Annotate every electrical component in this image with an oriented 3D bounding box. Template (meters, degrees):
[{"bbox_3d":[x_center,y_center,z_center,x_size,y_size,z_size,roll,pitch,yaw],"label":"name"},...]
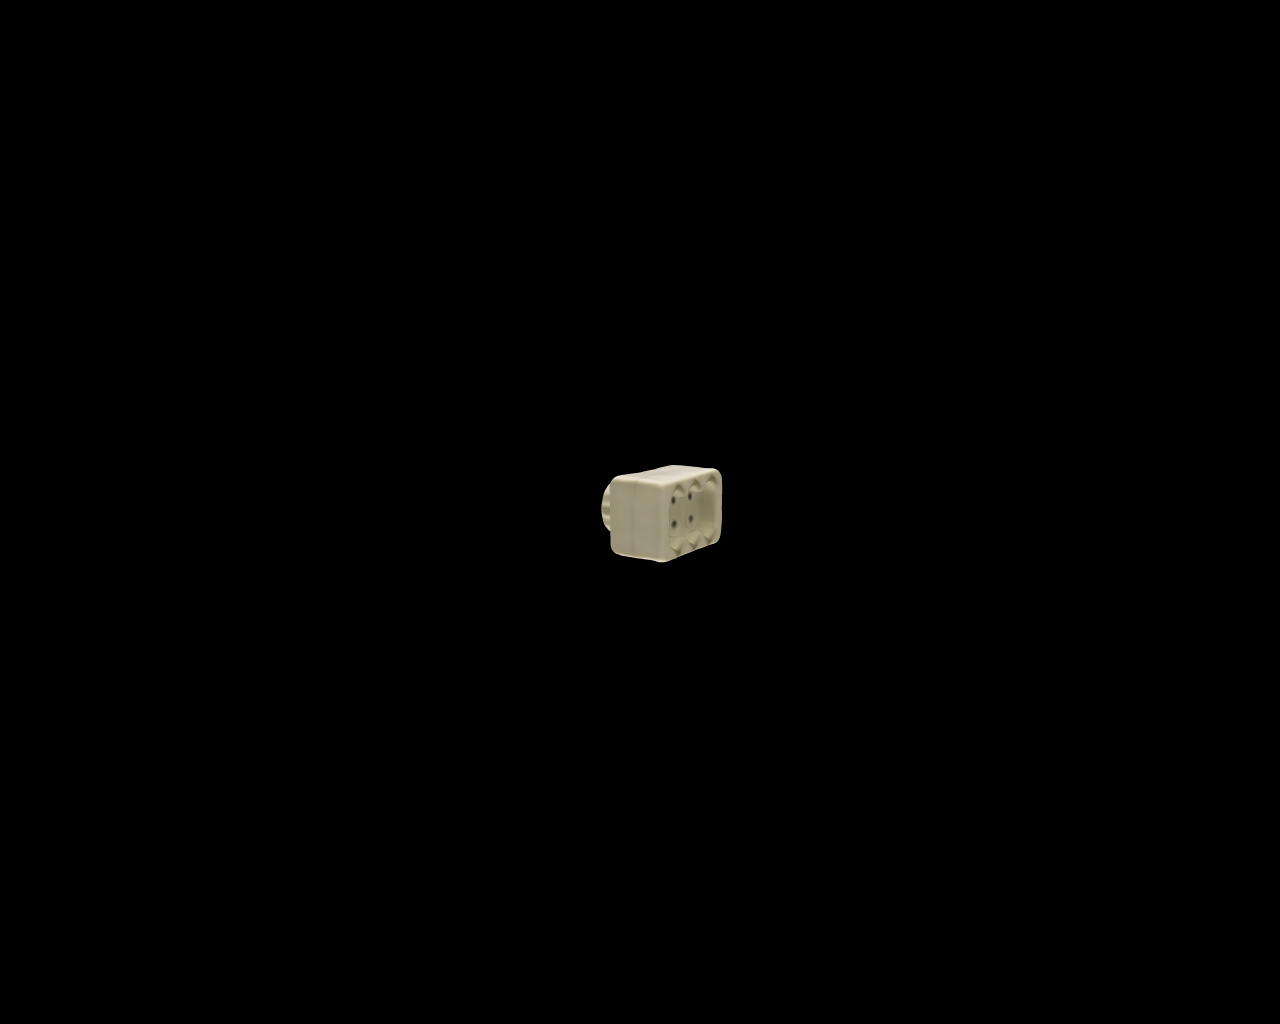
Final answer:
[{"bbox_3d":[0.001,-0.003,0.650,0.077,0.047,0.066,8,14,35],"label":"electrical component"}]
